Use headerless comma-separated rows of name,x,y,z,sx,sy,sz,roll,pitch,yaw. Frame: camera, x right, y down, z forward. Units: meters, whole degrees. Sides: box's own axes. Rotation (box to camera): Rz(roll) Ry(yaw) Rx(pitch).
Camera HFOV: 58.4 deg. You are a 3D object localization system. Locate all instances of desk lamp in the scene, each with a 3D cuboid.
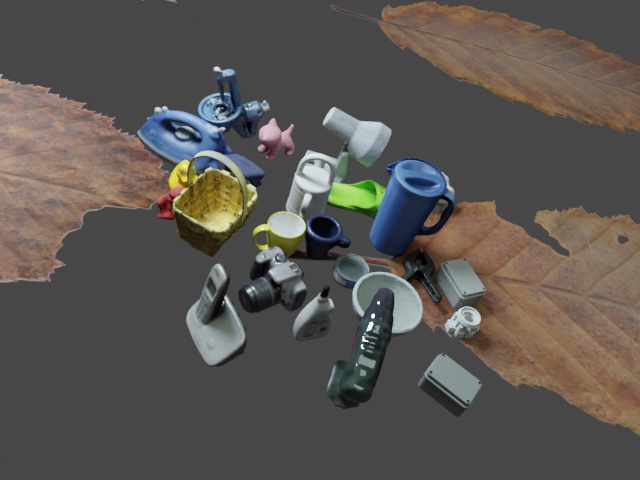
desk lamp,0.068,-0.249,1.552,0.203,0.213,0.118,18,46,-2

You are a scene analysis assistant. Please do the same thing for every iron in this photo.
iron,-0.357,-0.278,1.484,0.258,0.141,0.119,23,46,3

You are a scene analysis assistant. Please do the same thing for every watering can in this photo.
watering can,-0.019,-0.147,1.444,0.101,0.194,0.172,1,49,-17

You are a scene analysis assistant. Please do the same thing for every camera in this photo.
camera,-0.114,0.092,1.259,0.137,0.101,0.143,-21,59,-33

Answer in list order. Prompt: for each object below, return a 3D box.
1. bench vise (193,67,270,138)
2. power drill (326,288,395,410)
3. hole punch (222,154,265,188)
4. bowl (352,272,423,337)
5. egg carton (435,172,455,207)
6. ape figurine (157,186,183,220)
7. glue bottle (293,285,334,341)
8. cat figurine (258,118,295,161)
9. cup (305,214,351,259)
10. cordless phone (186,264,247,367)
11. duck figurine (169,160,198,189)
bench vise,-0.240,-0.384,1.566,0.208,0.220,0.121,-27,62,-36
power drill,0.081,0.231,1.125,0.075,0.208,0.230,20,46,0
hole punch,-0.205,-0.182,1.484,0.108,0.091,0.101,35,48,14
bowl,0.145,0.159,1.305,0.167,0.075,0.167,10,47,-10
egg carton,0.309,-0.146,1.641,0.150,0.069,0.107,2,49,-17
ape figurine,-0.341,-0.091,1.355,0.077,0.092,0.076,40,49,18
glue bottle,-0.004,0.149,1.195,0.078,0.173,0.037,-5,51,-22
cat figurine,-0.122,-0.286,1.588,0.128,0.118,0.067,-25,61,-35
cup,0.013,0.005,1.386,0.117,0.095,0.092,26,46,6
cordless phone,-0.196,0.147,1.124,0.094,0.185,0.147,-18,57,-31
duck figurine,-0.335,-0.161,1.425,0.078,0.086,0.104,-5,51,-23
